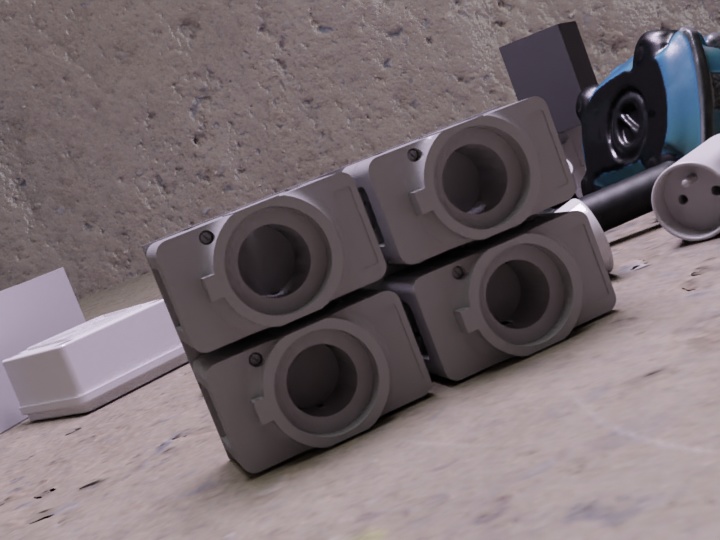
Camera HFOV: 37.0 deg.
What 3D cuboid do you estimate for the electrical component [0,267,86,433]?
[{"bbox_3d":[-0.313,0.077,0.927,0.060,0.105,0.186,-18,7,24],"label":"electrical component"}]

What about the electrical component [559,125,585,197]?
[{"bbox_3d":[0.199,-0.103,0.977,0.186,0.060,0.105,-26,8,-35],"label":"electrical component"}]

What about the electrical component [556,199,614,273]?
[{"bbox_3d":[0.096,-0.005,0.575,0.065,0.044,0.044,-26,7,-3],"label":"electrical component"}]

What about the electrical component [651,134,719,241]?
[{"bbox_3d":[0.209,-0.051,0.583,0.079,0.043,0.077,-16,8,38],"label":"electrical component"}]

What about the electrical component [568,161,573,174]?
[{"bbox_3d":[0.115,-0.058,0.822,0.099,0.064,0.099,-11,13,2],"label":"electrical component"}]

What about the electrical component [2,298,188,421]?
[{"bbox_3d":[-0.210,0.071,0.860,0.109,0.056,0.109,-27,8,-42],"label":"electrical component"}]

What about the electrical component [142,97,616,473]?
[{"bbox_3d":[0.012,0.003,0.484,0.186,0.105,0.060,-23,7,-15],"label":"electrical component"}]
